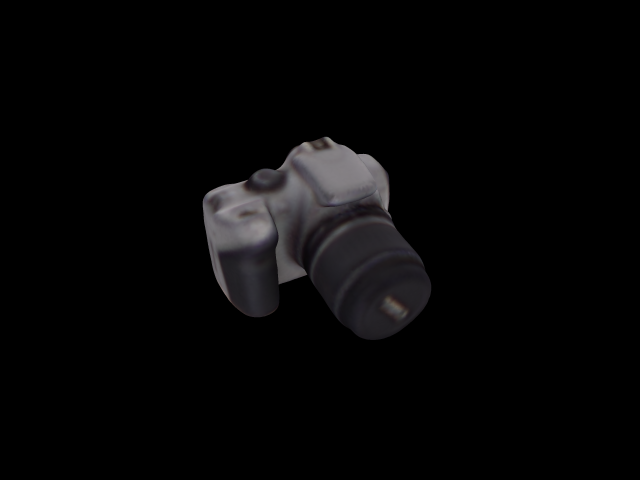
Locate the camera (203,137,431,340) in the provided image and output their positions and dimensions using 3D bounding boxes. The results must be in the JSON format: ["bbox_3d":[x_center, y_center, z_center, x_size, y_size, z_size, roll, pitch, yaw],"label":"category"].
[{"bbox_3d":[0.004,0.001,0.400,0.143,0.101,0.136,-19,46,-19],"label":"camera"}]
